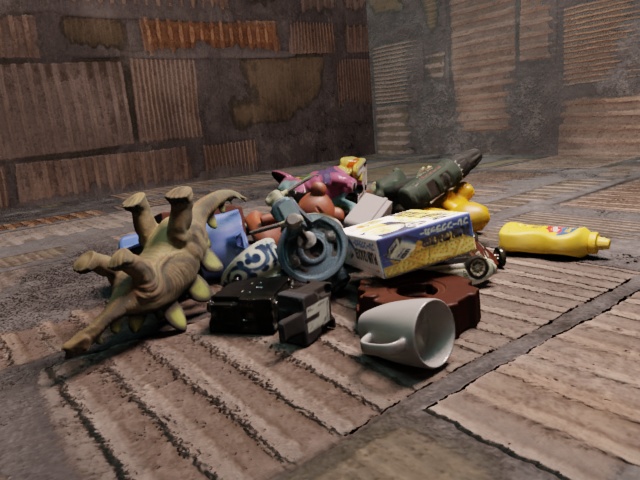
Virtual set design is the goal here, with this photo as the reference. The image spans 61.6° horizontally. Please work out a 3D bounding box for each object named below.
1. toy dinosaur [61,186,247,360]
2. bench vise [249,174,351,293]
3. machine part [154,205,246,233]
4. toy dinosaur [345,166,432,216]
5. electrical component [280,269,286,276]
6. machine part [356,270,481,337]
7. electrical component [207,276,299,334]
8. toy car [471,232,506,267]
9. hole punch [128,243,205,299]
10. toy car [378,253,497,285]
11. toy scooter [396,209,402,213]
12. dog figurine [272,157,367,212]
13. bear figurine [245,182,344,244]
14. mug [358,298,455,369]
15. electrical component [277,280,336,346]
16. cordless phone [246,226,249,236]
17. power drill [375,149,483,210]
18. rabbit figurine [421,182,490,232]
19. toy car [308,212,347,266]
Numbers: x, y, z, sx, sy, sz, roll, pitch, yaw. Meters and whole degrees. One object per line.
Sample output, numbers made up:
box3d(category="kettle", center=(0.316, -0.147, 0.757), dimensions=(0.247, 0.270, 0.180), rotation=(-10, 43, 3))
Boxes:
box3d(category="toy dinosaur", center=(-0.234, 0.017, 0.853), dimensions=(0.105, 0.198, 0.471), rotation=(5, 40, 23))
box3d(category="bench vise", center=(-0.031, -0.018, 0.900), dimensions=(0.129, 0.223, 0.240), rotation=(-25, -18, 3))
box3d(category="machine part", center=(-0.290, -0.022, 1.259), dimensions=(0.201, 0.087, 0.201), rotation=(-9, -3, -33))
box3d(category="toy dinosaur", center=(0.167, -0.084, 1.407), dimensions=(0.405, 0.131, 0.192), rotation=(-23, 21, -37))
box3d(category="electrical component", center=(-0.070, 0.060, 1.063), dimensions=(0.063, 0.021, 0.094), rotation=(-9, 14, -16))
box3d(category="machine part", center=(0.142, 0.090, 0.780), dimensions=(0.179, 0.056, 0.179), rotation=(-3, 13, 1))
box3d(category="electrical component", center=(-0.092, 0.098, 0.832), dimensions=(0.134, 0.058, 0.115), rotation=(-2, 15, 13))
box3d(category="toy car", center=(0.290, 0.016, 1.054), dimensions=(0.089, 0.053, 0.202), rotation=(-3, 12, -4))
box3d(category="hole punch", center=(-0.281, 0.050, 0.963), dimensions=(0.116, 0.142, 0.092), rotation=(-30, 22, -37))
box3d(category="toy car", center=(0.198, 0.056, 0.911), dimensions=(0.202, 0.056, 0.073), rotation=(-6, 7, -8))
box3d(category="toy scooter", center=(0.149, -0.023, 1.177), dimensions=(0.184, 0.075, 0.135), rotation=(-3, 31, 3))
box3d(category="dog figurine", center=(-0.006, -0.137, 1.320), dimensions=(0.219, 0.108, 0.191), rotation=(8, 42, 15))
box3d(category="bear figurine", center=(-0.055, -0.045, 1.175), dimensions=(0.196, 0.120, 0.132), rotation=(-39, 24, 3))
box3d(category="mug", center=(0.092, 0.117, 0.656), dimensions=(0.109, 0.080, 0.107), rotation=(-24, 11, -39))
box3d(category="electrical component", center=(-0.029, 0.106, 0.741), dimensions=(0.048, 0.074, 0.119), rotation=(4, 19, 37))
box3d(category="cordless phone", center=(-0.144, -0.035, 1.390), dimensions=(0.184, 0.088, 0.146), rotation=(-12, 10, 24))
box3d(category="power drill", center=(0.244, -0.139, 1.267), dimensions=(0.232, 0.085, 0.207), rotation=(-36, 23, -27))
box3d(category="rabbit figurine", center=(0.304, -0.058, 1.197), dimensions=(0.162, 0.121, 0.173), rotation=(-13, 11, -9))
box3d(category="toy car", center=(-0.002, -0.003, 1.082), dimensions=(0.161, 0.102, 0.109), rotation=(0, 12, -33))
